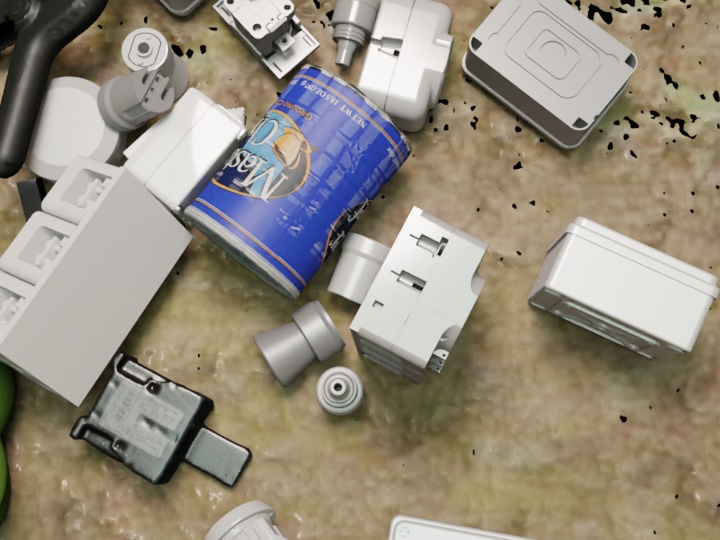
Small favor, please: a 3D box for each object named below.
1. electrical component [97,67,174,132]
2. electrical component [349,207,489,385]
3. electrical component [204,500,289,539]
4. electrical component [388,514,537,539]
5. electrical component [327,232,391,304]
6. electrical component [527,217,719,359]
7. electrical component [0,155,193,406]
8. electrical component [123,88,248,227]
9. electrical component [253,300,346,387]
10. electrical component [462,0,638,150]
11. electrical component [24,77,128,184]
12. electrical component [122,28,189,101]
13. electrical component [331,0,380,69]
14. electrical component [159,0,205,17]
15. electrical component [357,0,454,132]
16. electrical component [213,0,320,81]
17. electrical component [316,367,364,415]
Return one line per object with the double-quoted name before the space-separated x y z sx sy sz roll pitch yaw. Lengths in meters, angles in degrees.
"electrical component" -0.163 -0.125 0.783 0.046 0.040 0.040 -12 73 45
"electrical component" 0.043 0.025 0.742 0.062 0.150 0.089 27 82 6
"electrical component" -0.073 0.200 0.756 0.058 0.078 0.057 -39 63 -5
"electrical component" 0.067 0.234 0.753 0.109 0.056 0.108 10 81 3
"electrical component" 0.000 0.000 0.804 0.040 0.040 0.046 23 87 5
"electrical component" 0.183 0.016 0.763 0.109 0.108 0.056 25 84 5
"electrical component" -0.203 0.005 0.765 0.062 0.089 0.150 19 69 36
"electrical component" -0.126 -0.091 0.810 0.061 0.061 0.096 38 83 7
"electrical component" -0.044 0.053 0.792 0.055 0.045 0.045 -32 81 -5
"electrical component" 0.142 -0.155 0.818 0.113 0.057 0.078 39 83 7
"electrical component" -0.218 -0.102 0.818 0.080 0.051 0.080 0 80 1
"electrical component" -0.158 -0.157 0.820 0.044 0.065 0.044 0 80 1
"electrical component" -0.007 -0.188 0.838 0.035 0.035 0.061 14 83 3
"electrical component" -0.153 -0.265 0.842 0.078 0.057 0.113 -43 82 -6
"electrical component" 0.036 -0.158 0.822 0.059 0.053 0.095 15 81 4
"electrical component" -0.074 -0.192 0.825 0.042 0.064 0.081 -42 81 -3
"electrical component" -0.015 0.087 0.777 0.035 0.061 0.035 0 80 1
